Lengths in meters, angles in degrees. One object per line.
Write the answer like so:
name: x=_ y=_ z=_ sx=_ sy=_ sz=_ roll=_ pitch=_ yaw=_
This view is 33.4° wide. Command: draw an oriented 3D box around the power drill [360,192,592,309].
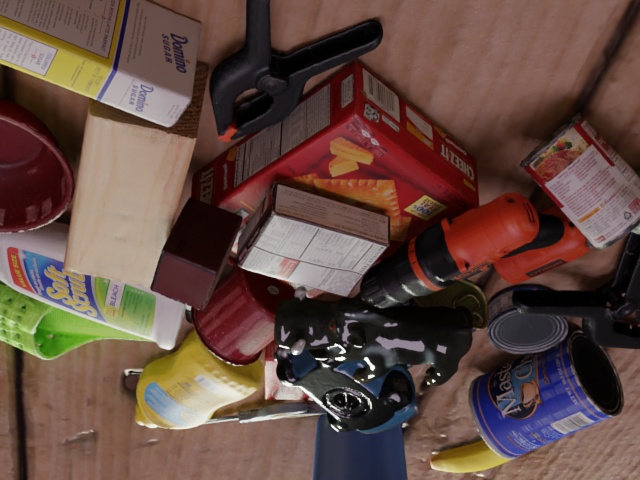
power drill: x=0.149 y=0.013 z=0.977 sx=0.185 sy=0.057 sz=0.187 roll=-28 pitch=166 yaw=37

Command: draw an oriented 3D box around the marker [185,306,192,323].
marker: x=-0.140 y=0.049 z=1.125 sx=0.020 sy=0.020 sz=0.121 roll=-1 pitch=140 yaw=3

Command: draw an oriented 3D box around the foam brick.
foam brick: x=-0.108 y=0.011 z=0.930 sx=0.053 sy=0.078 sz=0.051 roll=22 pitch=132 yaw=-1

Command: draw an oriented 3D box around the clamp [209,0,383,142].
clamp: x=-0.029 y=-0.140 z=0.880 sx=0.120 sy=0.039 sz=0.172 roll=16 pitch=141 yaw=-19

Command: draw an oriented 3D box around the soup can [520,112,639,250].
soup can: x=0.232 y=-0.050 z=0.923 sx=0.102 sy=0.068 sz=0.069 roll=48 pitch=130 yaw=0

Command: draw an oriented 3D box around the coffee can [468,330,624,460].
coffee can: x=0.253 y=0.175 z=1.203 sx=0.102 sy=0.103 sz=0.141 roll=33 pitch=131 yaw=-32

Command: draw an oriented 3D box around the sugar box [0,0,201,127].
sugar box: x=-0.182 y=-0.158 z=0.819 sx=0.176 sy=0.093 sz=0.048 roll=22 pitch=137 yaw=-23

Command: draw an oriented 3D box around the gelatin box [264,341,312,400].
gelatin box: x=-0.028 y=0.154 z=1.240 sx=0.073 sy=0.030 sz=0.089 roll=2 pitch=140 yaw=-1

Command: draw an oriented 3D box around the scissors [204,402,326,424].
scissors: x=-0.087 y=0.213 z=1.303 sx=0.202 sy=0.016 sz=0.096 roll=-7 pitch=166 yaw=10

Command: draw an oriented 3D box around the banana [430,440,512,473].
banana: x=0.224 y=0.255 z=1.356 sx=0.069 sy=0.037 sz=0.198 roll=34 pitch=131 yaw=-12

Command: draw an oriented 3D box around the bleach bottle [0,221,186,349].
bleach bottle: x=-0.254 y=0.030 z=1.058 sx=0.250 sy=0.068 sz=0.103 roll=15 pitch=133 yaw=-4

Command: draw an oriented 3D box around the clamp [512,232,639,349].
clamp: x=0.309 y=0.053 z=1.094 sx=0.165 sy=0.036 sz=0.209 roll=-40 pitch=135 yaw=17

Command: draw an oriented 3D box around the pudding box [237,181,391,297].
pudding box: x=-0.006 y=0.001 z=0.938 sx=0.113 sy=0.039 sz=0.090 roll=15 pitch=140 yaw=-19

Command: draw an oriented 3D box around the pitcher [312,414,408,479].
pitcher: x=0.046 y=0.327 z=1.281 sx=0.149 sy=0.243 sz=0.144 roll=-28 pitch=132 yaw=31

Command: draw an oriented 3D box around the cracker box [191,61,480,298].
cracker box: x=0.011 y=-0.043 z=0.969 sx=0.214 sy=0.072 sz=0.164 roll=-31 pitch=131 yaw=34

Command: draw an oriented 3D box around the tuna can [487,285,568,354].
tuna can: x=0.222 y=0.086 z=1.149 sx=0.086 sy=0.033 sz=0.086 roll=1 pitch=140 yaw=0

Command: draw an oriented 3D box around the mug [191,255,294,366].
mug: x=-0.080 y=0.060 z=1.095 sx=0.117 sy=0.093 sz=0.082 roll=49 pitch=123 yaw=0

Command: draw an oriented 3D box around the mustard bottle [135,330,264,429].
mustard bottle: x=-0.157 y=0.173 z=1.242 sx=0.096 sy=0.058 sz=0.192 roll=37 pitch=130 yaw=-20

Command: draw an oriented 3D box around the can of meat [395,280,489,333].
can of meat: x=0.112 y=0.077 z=1.124 sx=0.102 sy=0.057 sz=0.084 roll=23 pitch=138 yaw=-23

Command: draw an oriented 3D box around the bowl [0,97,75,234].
bowl: x=-0.295 y=-0.077 z=0.948 sx=0.162 sy=0.055 sz=0.162 roll=1 pitch=140 yaw=0

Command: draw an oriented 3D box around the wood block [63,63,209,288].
wood block: x=-0.165 y=-0.060 z=0.938 sx=0.090 sy=0.091 sz=0.206 roll=12 pitch=140 yaw=-11
